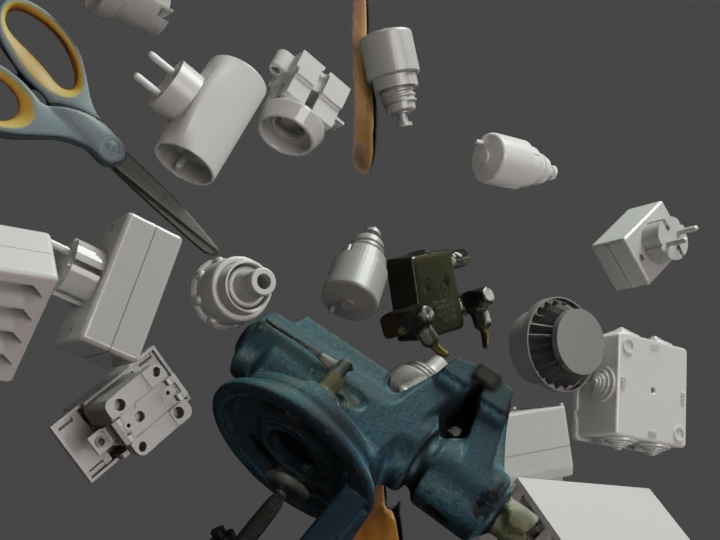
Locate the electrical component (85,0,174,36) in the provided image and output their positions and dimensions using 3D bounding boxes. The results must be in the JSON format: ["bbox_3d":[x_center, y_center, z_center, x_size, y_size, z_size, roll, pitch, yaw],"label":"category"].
[{"bbox_3d":[-0.147,-0.175,0.692,0.046,0.040,0.040,18,71,-37],"label":"electrical component"}]

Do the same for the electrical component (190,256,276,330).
[{"bbox_3d":[-0.077,0.012,0.689,0.048,0.062,0.048,7,77,-33],"label":"electrical component"}]

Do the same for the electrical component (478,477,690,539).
[{"bbox_3d":[0.177,0.215,0.778,0.186,0.060,0.105,15,31,-46],"label":"electrical component"}]

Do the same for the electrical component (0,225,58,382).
[{"bbox_3d":[-0.209,0.006,0.599,0.047,0.083,0.075,11,37,-33],"label":"electrical component"}]

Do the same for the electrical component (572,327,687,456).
[{"bbox_3d":[0.225,0.101,0.889,0.100,0.048,0.099,15,73,-32],"label":"electrical component"}]

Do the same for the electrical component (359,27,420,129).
[{"bbox_3d":[0.025,-0.145,0.804,0.040,0.040,0.078,-10,87,-36],"label":"electrical component"}]

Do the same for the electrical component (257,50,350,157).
[{"bbox_3d":[-0.042,-0.113,0.749,0.066,0.048,0.055,38,55,-23],"label":"electrical component"}]

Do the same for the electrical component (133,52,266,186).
[{"bbox_3d":[-0.111,-0.109,0.700,0.079,0.044,0.077,38,62,-23],"label":"electrical component"}]

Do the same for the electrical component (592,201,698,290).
[{"bbox_3d":[0.251,-0.024,0.914,0.066,0.077,0.047,-39,104,-33],"label":"electrical component"}]

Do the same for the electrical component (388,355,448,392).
[{"bbox_3d":[0.039,0.085,0.767,0.062,0.043,0.043,-39,103,-35],"label":"electrical component"}]

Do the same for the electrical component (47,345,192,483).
[{"bbox_3d":[-0.135,0.083,0.634,0.081,0.064,0.042,-42,106,-33],"label":"electrical component"}]

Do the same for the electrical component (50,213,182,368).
[{"bbox_3d":[-0.161,0.005,0.642,0.076,0.047,0.083,28,66,-27],"label":"electrical component"}]

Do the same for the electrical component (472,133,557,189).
[{"bbox_3d":[0.126,-0.084,0.861,0.078,0.040,0.040,8,76,-34],"label":"electrical component"}]

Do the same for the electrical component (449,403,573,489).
[{"bbox_3d":[0.101,0.134,0.788,0.096,0.062,0.061,-3,83,-35],"label":"electrical component"}]

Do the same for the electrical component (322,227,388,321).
[{"bbox_3d":[0.000,0.000,0.759,0.040,0.040,0.078,41,43,-22],"label":"electrical component"}]
